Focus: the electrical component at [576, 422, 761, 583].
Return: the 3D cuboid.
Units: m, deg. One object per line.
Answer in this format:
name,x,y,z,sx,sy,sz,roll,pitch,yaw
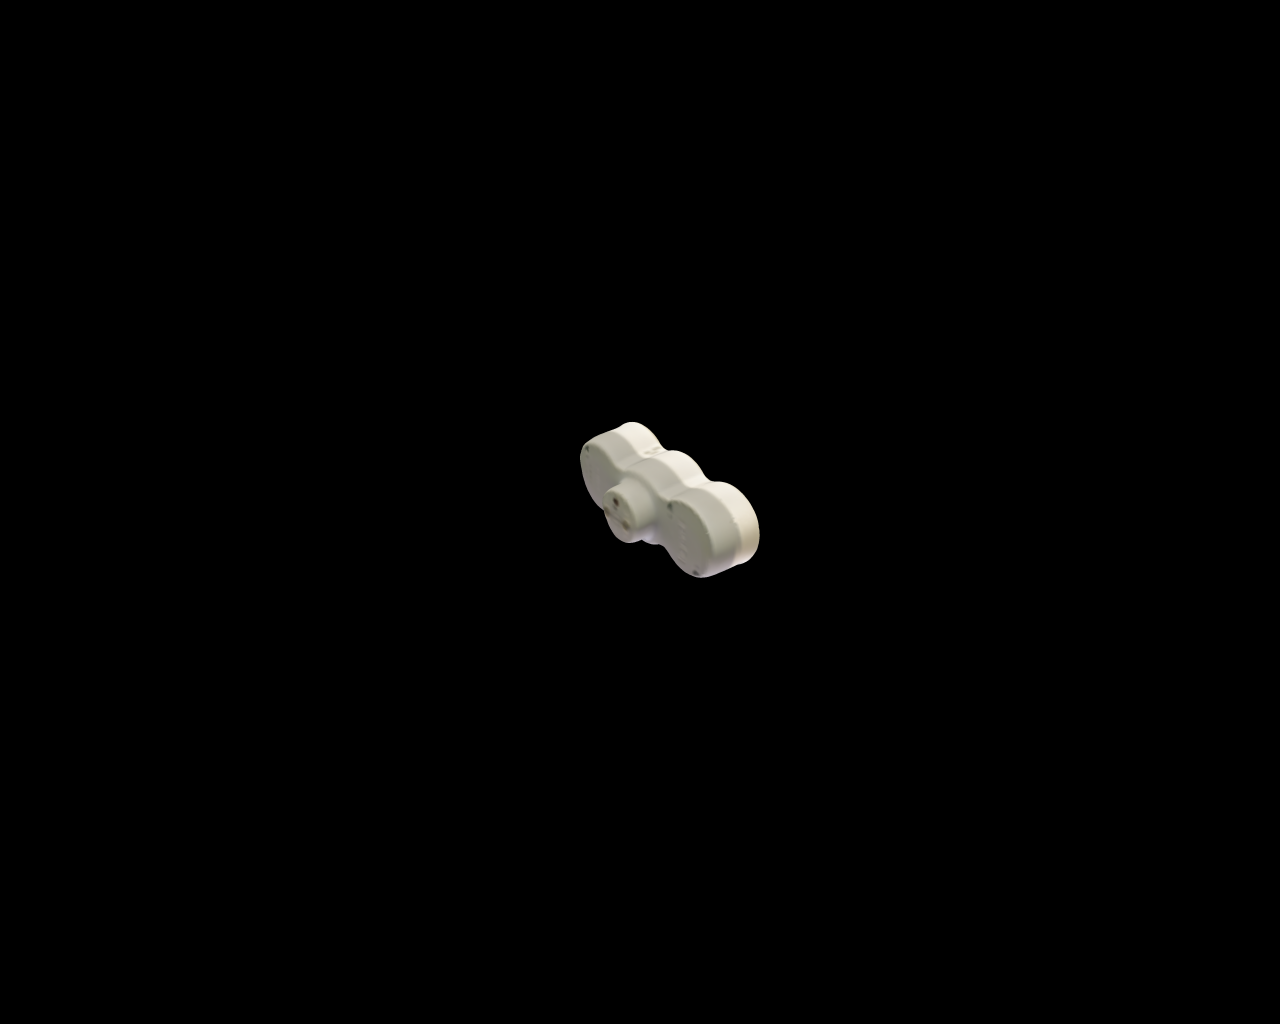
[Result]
electrical component,0.001,-0.003,0.650,0.074,0.052,0.138,-22,40,-30
